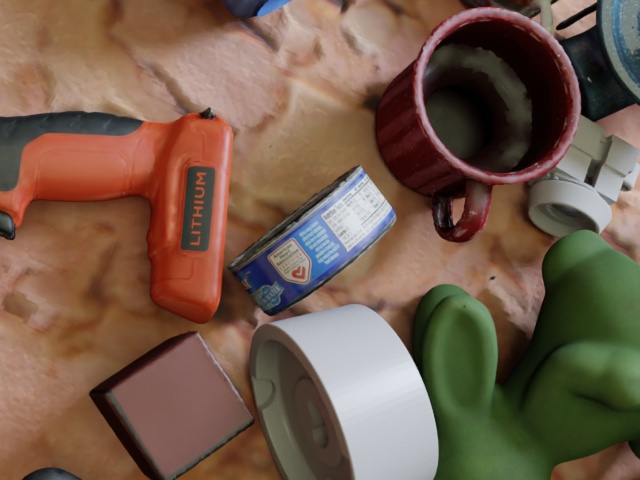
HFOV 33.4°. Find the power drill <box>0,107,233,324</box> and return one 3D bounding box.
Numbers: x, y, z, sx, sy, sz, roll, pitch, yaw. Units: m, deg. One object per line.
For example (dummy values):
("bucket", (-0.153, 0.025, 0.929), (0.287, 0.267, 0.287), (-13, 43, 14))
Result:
("power drill", (-0.141, -0.006, 0.519), (0.187, 0.057, 0.184), (8, 80, -14))

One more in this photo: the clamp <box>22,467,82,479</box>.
("clamp", (-0.074, 0.176, 0.511), (0.171, 0.039, 0.120), (15, 101, -25))

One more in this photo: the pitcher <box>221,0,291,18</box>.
("pitcher", (-0.071, -0.236, 0.532), (0.149, 0.145, 0.243), (-37, 95, -21))

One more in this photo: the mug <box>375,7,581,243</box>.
("mug", (0.079, -0.056, 0.574), (0.093, 0.082, 0.117), (6, 80, -15))

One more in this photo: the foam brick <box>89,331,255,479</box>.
("foam brick", (-0.073, 0.081, 0.515), (0.051, 0.078, 0.053), (-34, 94, -18))

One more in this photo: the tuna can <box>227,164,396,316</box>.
("tuna can", (-0.004, 0.001, 0.541), (0.086, 0.086, 0.034), (-39, 95, -17))
